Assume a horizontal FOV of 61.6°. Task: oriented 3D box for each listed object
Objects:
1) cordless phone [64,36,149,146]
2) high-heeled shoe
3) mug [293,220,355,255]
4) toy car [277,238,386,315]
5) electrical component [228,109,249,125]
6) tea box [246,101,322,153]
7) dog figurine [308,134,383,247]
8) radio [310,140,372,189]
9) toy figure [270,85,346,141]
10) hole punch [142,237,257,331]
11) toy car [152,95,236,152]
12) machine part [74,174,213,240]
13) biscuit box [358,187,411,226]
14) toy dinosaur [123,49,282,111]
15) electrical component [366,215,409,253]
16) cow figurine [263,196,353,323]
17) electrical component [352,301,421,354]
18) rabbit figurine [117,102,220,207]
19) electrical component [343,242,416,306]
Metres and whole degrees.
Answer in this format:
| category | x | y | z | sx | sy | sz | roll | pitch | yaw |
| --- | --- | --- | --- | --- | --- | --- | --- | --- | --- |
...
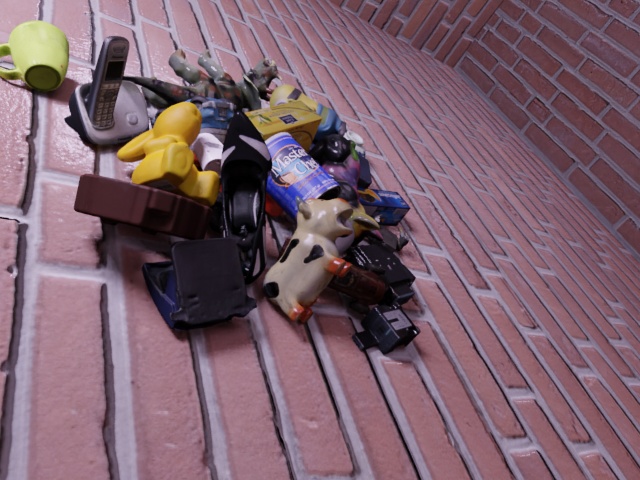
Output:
| category | x | y | z | sx | sy | sz | roll | pitch | yaw |
| --- | --- | --- | --- | --- | --- | --- | --- | --- | --- |
| cordless phone | -0.336 | -0.255 | 0.895 | 0.089 | 0.184 | 0.146 | 38 | 30 | 11 |
| high-heeled shoe | -0.122 | -0.059 | 0.816 | 0.086 | 0.248 | 0.145 | -3 | 27 | 11 |
| mug | -0.002 | -0.003 | 0.988 | 0.109 | 0.081 | 0.107 | 41 | 40 | 0 |
| toy car | 0.025 | 0.056 | 0.917 | 0.202 | 0.089 | 0.053 | 27 | -4 | -19 |
| electrical component | -0.172 | -0.230 | 1.126 | 0.021 | 0.094 | 0.063 | 14 | 10 | 43 |
| tea box | -0.083 | -0.196 | 1.018 | 0.068 | 0.098 | 0.169 | 41 | 43 | 17 |
| dog figurine | 0.056 | -0.091 | 1.088 | 0.219 | 0.191 | 0.108 | 40 | -9 | 20 |
| radio | 0.008 | -0.189 | 1.265 | 0.229 | 0.073 | 0.131 | 29 | 30 | -15 |
| toy figure | -0.028 | -0.277 | 1.198 | 0.180 | 0.082 | 0.089 | 20 | 37 | -18 |
| hole punch | -0.170 | 0.064 | 0.736 | 0.142 | 0.092 | 0.115 | -3 | 76 | -51 |
| toy car | -0.226 | -0.201 | 0.997 | 0.109 | 0.162 | 0.102 | -12 | 92 | -57 |
| machine part | -0.239 | -0.040 | 0.730 | 0.179 | 0.056 | 0.179 | 13 | -5 | 1 |
| biscuit box | 0.118 | -0.077 | 1.229 | 0.202 | 0.059 | 0.063 | 1 | 45 | -45 |
| toy dinosaur | -0.234 | -0.301 | 1.141 | 0.192 | 0.131 | 0.405 | 40 | 36 | 7 |
| electrical component | 0.144 | -0.010 | 1.177 | 0.102 | 0.045 | 0.078 | 35 | 29 | -3 |
| cow figurine | -0.017 | 0.019 | 0.837 | 0.127 | 0.195 | 0.085 | 38 | 5 | 15 |
| electrical component | 0.108 | 0.151 | 0.916 | 0.119 | 0.047 | 0.075 | 1 | 44 | -47 |
| rabbit figurine | -0.236 | -0.137 | 0.863 | 0.121 | 0.162 | 0.173 | 30 | 58 | -49 |
| electrical component | 0.117 | 0.069 | 1.030 | 0.115 | 0.058 | 0.134 | -10 | 53 | -49 |
